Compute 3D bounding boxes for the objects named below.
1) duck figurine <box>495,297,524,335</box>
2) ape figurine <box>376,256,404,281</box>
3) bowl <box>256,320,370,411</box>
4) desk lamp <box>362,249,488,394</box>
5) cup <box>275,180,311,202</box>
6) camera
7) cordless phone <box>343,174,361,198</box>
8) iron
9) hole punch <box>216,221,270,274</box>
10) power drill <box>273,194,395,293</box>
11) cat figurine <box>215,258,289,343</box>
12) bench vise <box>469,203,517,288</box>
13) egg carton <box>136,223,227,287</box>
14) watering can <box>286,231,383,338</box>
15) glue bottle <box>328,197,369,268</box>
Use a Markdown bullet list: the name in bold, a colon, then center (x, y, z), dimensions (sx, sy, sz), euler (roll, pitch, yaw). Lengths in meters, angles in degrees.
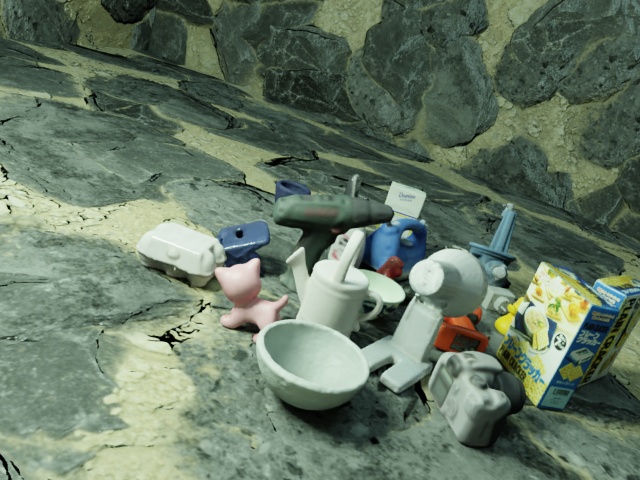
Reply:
- **duck figurine**: center (0.442, 0.167, 1.252), dimensions (0.105, 0.086, 0.077), euler (9, 23, -26)
- **ape figurine**: center (0.148, 0.078, 1.213), dimensions (0.076, 0.092, 0.078), euler (22, 21, 8)
- **bowl**: center (-0.018, 0.188, 0.813), dimensions (0.167, 0.075, 0.167), euler (17, 21, -6)
- **desk lamp**: center (0.179, 0.120, 0.957), dimensions (0.117, 0.213, 0.204), euler (30, 23, 28)
- **cup**: center (-0.073, -0.096, 1.458), dimensions (0.091, 0.095, 0.118), euler (24, 21, 14)
- **camera**: center (0.261, 0.238, 0.893), dimensions (0.137, 0.101, 0.143), euler (12, 22, -18)
- **cordless phone**: center (0.080, -0.077, 1.413), dimensions (0.094, 0.185, 0.148), euler (22, 21, 10)
- **iron**: center (0.200, 0.005, 1.372), dimensions (0.118, 0.141, 0.259), euler (32, 24, 32)
- **hole punch**: center (-0.154, 0.007, 1.130), dimensions (0.101, 0.091, 0.108), euler (12, 21, -17)
- **power drill**: center (0.010, 0.004, 1.113), dimensions (0.230, 0.208, 0.075), euler (12, 21, -17)
- **cat figurine**: center (-0.110, 0.090, 0.921), dimensions (0.127, 0.118, 0.067), euler (23, 21, 12)
- **bench vise**: center (0.450, 0.028, 1.419), dimensions (0.122, 0.220, 0.207), euler (13, 21, -16)
- **egg carton**: center (-0.249, 0.024, 1.035), dimensions (0.150, 0.069, 0.107), euler (20, 20, 4)
- **watering can**: center (0.025, 0.071, 0.977), dimensions (0.173, 0.194, 0.101), euler (15, 21, -10)
- **glue bottle**: center (0.074, -0.017, 1.272), dimensions (0.078, 0.173, 0.037), euler (32, 24, 32)
